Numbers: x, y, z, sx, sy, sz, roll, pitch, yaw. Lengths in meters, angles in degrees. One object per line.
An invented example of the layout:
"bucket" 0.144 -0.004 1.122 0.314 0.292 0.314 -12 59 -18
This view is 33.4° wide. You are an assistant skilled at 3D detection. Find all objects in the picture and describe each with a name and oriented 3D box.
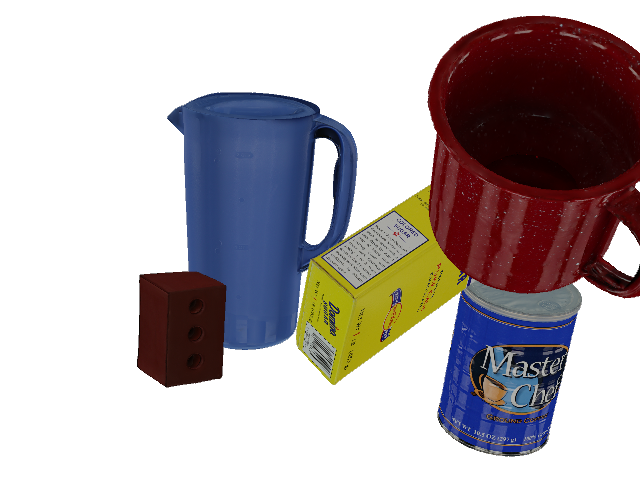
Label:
"sugar box" 0.064 0.013 0.698 0.176 0.093 0.048 -30 60 -30
"pitcher" -0.062 -0.020 1.050 0.144 0.243 0.149 -9 22 -32
"mug" 0.096 -0.023 0.437 0.093 0.117 0.081 -34 -27 -20
"coffee can" 0.164 0.102 0.940 0.103 0.140 0.103 6 24 -3
"foam brick" -0.109 0.067 0.836 0.052 0.078 0.051 -5 14 -34
